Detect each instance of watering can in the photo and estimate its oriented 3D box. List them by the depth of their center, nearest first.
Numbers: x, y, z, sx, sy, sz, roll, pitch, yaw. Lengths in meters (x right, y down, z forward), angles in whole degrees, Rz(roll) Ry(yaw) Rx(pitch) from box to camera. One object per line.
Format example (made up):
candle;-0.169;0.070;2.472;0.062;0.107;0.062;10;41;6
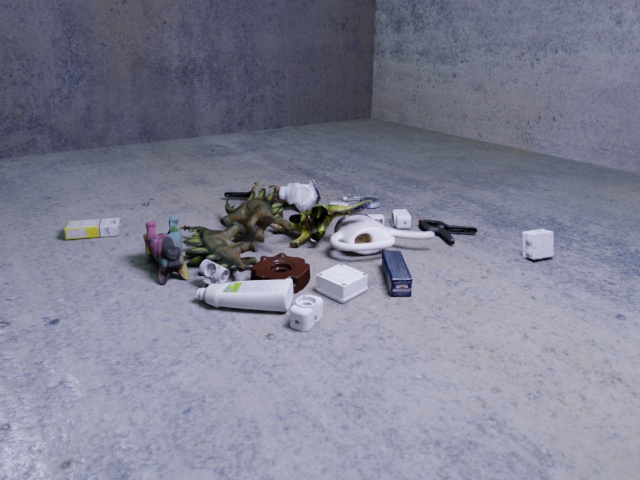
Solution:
watering can;0.190;-0.020;1.742;0.348;0.102;0.227;-7;22;-16

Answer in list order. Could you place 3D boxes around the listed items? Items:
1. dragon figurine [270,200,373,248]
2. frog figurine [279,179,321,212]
dragon figurine;0.006;-0.091;1.811;0.408;0.121;0.247;-17;16;16
frog figurine;-0.087;-0.175;2.113;0.160;0.140;0.120;-14;-21;-7
